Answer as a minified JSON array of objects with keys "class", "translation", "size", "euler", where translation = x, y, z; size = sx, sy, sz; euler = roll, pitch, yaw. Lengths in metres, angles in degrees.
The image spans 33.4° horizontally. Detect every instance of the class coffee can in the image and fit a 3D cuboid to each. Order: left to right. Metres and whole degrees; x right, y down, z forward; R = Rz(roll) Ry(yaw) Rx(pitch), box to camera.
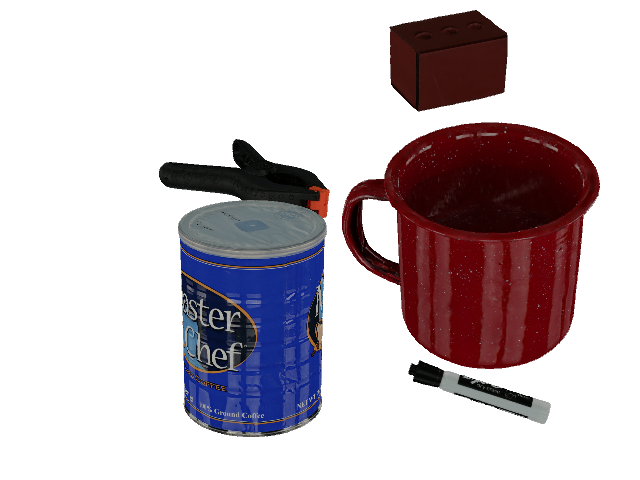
[{"class":"coffee can","translation":[-0.048,0.053,0.761],"size":[0.103,0.140,0.103],"euler":[1,20,-1]}]

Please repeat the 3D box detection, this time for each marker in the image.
[{"class":"marker","translation":[0.133,0.127,0.901],"size":[0.121,0.020,0.020],"euler":[18,2,6]}]

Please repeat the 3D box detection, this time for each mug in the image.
[{"class":"mug","translation":[0.065,0.002,0.493],"size":[0.117,0.081,0.093],"euler":[8,39,18]}]

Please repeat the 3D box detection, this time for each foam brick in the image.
[{"class":"foam brick","translation":[0.099,-0.140,0.827],"size":[0.078,0.051,0.053],"euler":[-14,36,-16]}]

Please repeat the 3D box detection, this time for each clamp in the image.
[{"class":"clamp","translation":[-0.070,-0.056,1.033],"size":[0.120,0.039,0.172],"euler":[-25,34,-36]}]
